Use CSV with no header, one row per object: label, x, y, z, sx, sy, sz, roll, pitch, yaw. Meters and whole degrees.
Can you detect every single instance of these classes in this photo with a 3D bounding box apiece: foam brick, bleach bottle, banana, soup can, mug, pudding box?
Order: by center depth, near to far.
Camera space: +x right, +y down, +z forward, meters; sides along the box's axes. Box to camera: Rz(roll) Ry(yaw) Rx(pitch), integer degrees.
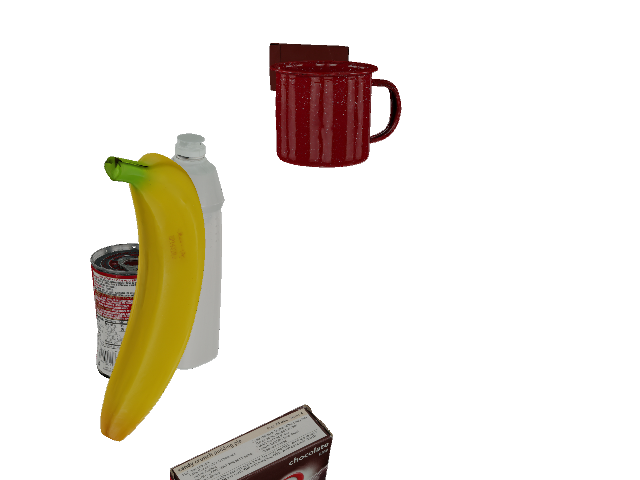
banana,-0.095,0.025,0.594,0.069,0.198,0.037,-23,45,-36
pudding box,-0.049,0.173,0.741,0.113,0.090,0.039,-23,51,-29
soup can,-0.160,0.062,0.912,0.068,0.102,0.068,2,19,-1
mug,0.014,-0.111,0.926,0.117,0.081,0.093,-5,16,-18
bleach bottle,-0.149,0.007,1.137,0.103,0.251,0.067,26,31,37
foam brick,-0.013,-0.185,1.148,0.078,0.051,0.053,0,11,-13
